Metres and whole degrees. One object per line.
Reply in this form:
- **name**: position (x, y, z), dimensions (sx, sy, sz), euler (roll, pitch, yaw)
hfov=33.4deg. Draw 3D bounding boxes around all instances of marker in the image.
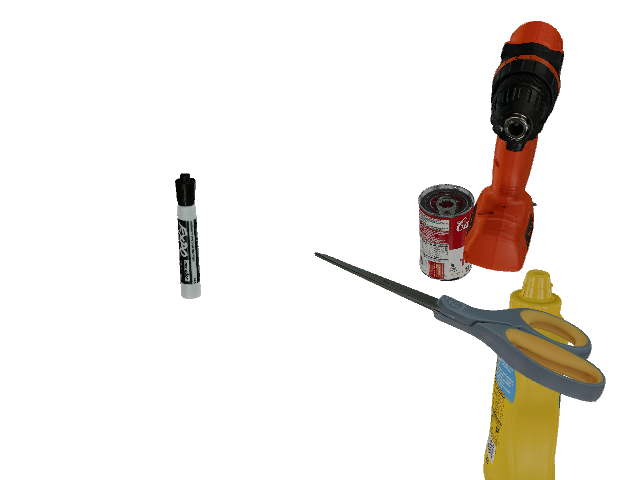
- **marker**: position (-0.124, -0.004, 0.995), dimensions (0.020, 0.121, 0.020), euler (0, 22, 0)

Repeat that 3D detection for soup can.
- **soup can**: position (0.155, -0.009, 1.320), dimensions (0.068, 0.102, 0.068), euler (-3, 36, 2)

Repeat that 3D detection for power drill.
- **power drill**: position (0.161, -0.070, 0.885), dimensions (0.057, 0.188, 0.184), euler (14, 34, 11)

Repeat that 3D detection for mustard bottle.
- **mustard bottle**: position (0.171, 0.117, 0.883), dimensions (0.058, 0.192, 0.096), euler (2, 17, 1)

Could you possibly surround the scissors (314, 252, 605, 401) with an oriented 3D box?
- **scissors**: position (0.100, 0.045, 0.714), dimensions (0.202, 0.016, 0.096), euler (30, 24, 18)
